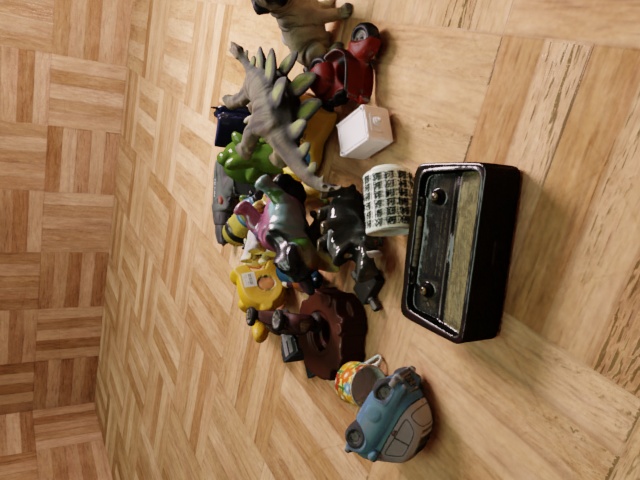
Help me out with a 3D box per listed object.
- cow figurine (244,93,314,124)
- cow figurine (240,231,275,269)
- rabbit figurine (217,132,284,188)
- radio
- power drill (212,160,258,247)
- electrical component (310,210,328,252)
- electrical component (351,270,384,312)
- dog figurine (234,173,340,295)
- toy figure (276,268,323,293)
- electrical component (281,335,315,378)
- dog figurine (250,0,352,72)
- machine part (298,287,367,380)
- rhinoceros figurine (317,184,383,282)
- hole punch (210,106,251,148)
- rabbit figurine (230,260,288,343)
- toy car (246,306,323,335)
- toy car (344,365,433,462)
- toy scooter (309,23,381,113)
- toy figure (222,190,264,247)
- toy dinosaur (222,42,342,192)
[{"bbox_3d":[-0.097,-0.282,1.178,0.195,0.085,0.127,37,115,50],"label":"cow figurine"},{"bbox_3d":[-0.142,0.008,1.229,0.167,0.068,0.098,136,141,-63],"label":"cow figurine"},{"bbox_3d":[-0.138,-0.189,1.198,0.170,0.159,0.121,4,82,43],"label":"rabbit figurine"},{"bbox_3d":[0.182,0.010,0.721,0.131,0.073,0.229,18,104,57],"label":"radio"},{"bbox_3d":[-0.220,-0.112,1.382,0.207,0.086,0.232,153,117,-63],"label":"power drill"},{"bbox_3d":[-0.001,-0.003,1.049,0.078,0.045,0.102,-58,41,9],"label":"electrical component"},{"bbox_3d":[0.085,0.075,0.925,0.094,0.021,0.063,61,137,40],"label":"electrical component"},{"bbox_3d":[-0.047,-0.009,0.997,0.108,0.191,0.219,-42,81,23],"label":"dog figurine"},{"bbox_3d":[-0.037,0.072,1.087,0.155,0.058,0.064,15,95,58],"label":"toy figure"},{"bbox_3d":[-0.045,0.226,1.107,0.075,0.048,0.119,-44,52,50],"label":"electrical component"},{"bbox_3d":[-0.059,-0.405,1.014,0.121,0.190,0.172,41,124,51],"label":"dog figurine"},{"bbox_3d":[0.017,0.173,1.000,0.179,0.056,0.179,0,90,59],"label":"machine part"},{"bbox_3d":[0.051,-0.012,0.911,0.073,0.112,0.190,102,163,-48],"label":"rhinoceros figurine"},{"bbox_3d":[-0.199,-0.273,1.298,0.116,0.142,0.092,175,97,-72],"label":"hole punch"},{"bbox_3d":[-0.124,0.147,1.204,0.162,0.122,0.173,62,153,25],"label":"rabbit figurine"},{"bbox_3d":[-0.073,0.154,1.013,0.202,0.089,0.053,-10,77,60],"label":"toy car"},{"bbox_3d":[0.116,0.274,0.809,0.103,0.109,0.161,37,111,27],"label":"toy car"},{"bbox_3d":[0.045,-0.283,0.954,0.184,0.075,0.135,-24,68,51],"label":"toy scooter"},{"bbox_3d":[-0.171,-0.052,1.279,0.180,0.089,0.082,-48,42,49],"label":"toy figure"},{"bbox_3d":[-0.081,-0.231,0.997,0.198,0.105,0.472,-55,51,43],"label":"toy dinosaur"}]
